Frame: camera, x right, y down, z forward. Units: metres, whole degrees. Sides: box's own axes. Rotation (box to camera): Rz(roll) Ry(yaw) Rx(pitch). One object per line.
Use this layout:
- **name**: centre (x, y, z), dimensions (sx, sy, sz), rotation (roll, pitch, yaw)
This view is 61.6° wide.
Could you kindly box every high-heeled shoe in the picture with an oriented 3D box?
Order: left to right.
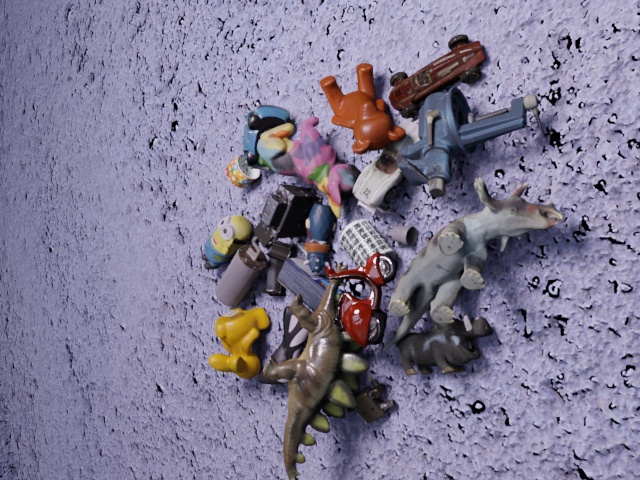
- **high-heeled shoe**: centre (-0.094, 0.243, 1.220), dimensions (0.249, 0.145, 0.086), rotation (-40, 33, 20)

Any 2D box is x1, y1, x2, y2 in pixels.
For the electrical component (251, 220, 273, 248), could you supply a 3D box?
- **electrical component**: centre (-0.135, -0.013, 1.336), dimensions (0.094, 0.021, 0.063), rotation (-46, 63, 29)

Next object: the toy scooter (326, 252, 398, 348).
- **toy scooter**: centre (0.069, 0.108, 1.032), dimensions (0.135, 0.075, 0.183), rotation (10, 88, 11)

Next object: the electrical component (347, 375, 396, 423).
- **electrical component**: centre (0.103, 0.334, 1.129), dimensions (0.078, 0.045, 0.102), rotation (43, 122, 0)

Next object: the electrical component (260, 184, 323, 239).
- **electrical component**: centre (-0.069, -0.063, 1.210), dimensions (0.058, 0.134, 0.114), rotation (37, 115, 34)

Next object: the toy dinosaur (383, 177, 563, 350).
- **toy dinosaur**: centre (0.232, 0.038, 0.966), dimensions (0.131, 0.192, 0.404), rotation (41, 134, 1)

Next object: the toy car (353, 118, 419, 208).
- **toy car**: centre (0.145, -0.152, 1.056), dimensions (0.074, 0.056, 0.201), rotation (38, 92, 33)

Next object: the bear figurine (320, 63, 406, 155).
- **bear figurine**: centre (0.083, -0.254, 1.055), dimensions (0.196, 0.120, 0.131), rotation (-108, -1, -60)

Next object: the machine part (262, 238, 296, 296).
- **machine part**: centre (-0.099, 0.070, 1.297), dimensions (0.084, 0.039, 0.138), rotation (18, 100, 32)

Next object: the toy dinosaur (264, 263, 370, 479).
- **toy dinosaur**: centre (-0.013, 0.274, 1.085), dimensions (0.199, 0.105, 0.471), rotation (20, 91, 4)

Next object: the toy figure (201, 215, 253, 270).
- **toy figure**: centre (-0.242, 0.005, 1.390), dimensions (0.082, 0.089, 0.180), rotation (50, 129, 14)

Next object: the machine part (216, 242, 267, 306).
- **machine part**: centre (-0.197, 0.091, 1.331), dimensions (0.079, 0.079, 0.243), rotation (59, 135, 23)

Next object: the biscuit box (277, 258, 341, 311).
- **biscuit box**: centre (-0.006, 0.117, 1.205), dimensions (0.203, 0.059, 0.062), rotation (38, 112, 33)

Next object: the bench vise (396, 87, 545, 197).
- **bench vise**: centre (0.252, -0.184, 0.927), dimensions (0.241, 0.128, 0.224), rotation (-14, 41, 33)

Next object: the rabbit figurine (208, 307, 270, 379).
- **rabbit figurine**: centre (-0.190, 0.266, 1.316), dimensions (0.122, 0.162, 0.173), rotation (-4, 106, 23)

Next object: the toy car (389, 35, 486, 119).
- **toy car**: centre (0.217, -0.312, 1.029), dimensions (0.202, 0.053, 0.089), rotation (-24, 72, 38)

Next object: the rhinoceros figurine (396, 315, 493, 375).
- **rhinoceros figurine**: centre (0.233, 0.195, 1.007), dimensions (0.190, 0.073, 0.112), rotation (-25, 63, 39)

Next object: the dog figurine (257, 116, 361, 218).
- **dog figurine**: centre (-0.019, -0.146, 1.156), dimensions (0.108, 0.192, 0.219), rotation (93, 156, -67)

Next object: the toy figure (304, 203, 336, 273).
- **toy figure**: centre (-0.001, -0.003, 1.201), dimensions (0.064, 0.058, 0.154), rotation (9, 92, 17)

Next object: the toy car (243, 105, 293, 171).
- **toy car**: centre (-0.136, -0.254, 1.297), dimensions (0.103, 0.109, 0.161), rotation (-128, 45, -53)
